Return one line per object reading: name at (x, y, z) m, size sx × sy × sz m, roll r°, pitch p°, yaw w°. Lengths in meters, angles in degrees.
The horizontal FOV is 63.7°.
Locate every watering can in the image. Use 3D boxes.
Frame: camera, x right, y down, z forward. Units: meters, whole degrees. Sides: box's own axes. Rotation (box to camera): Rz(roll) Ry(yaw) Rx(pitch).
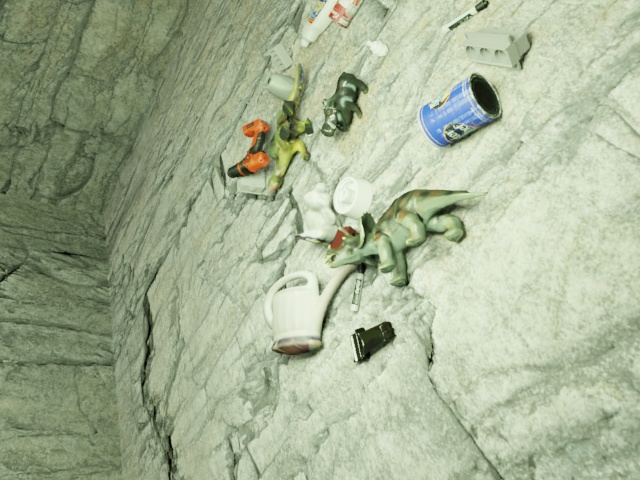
watering can at (-0.033, 0.183, 1.362) m, size 0.344 × 0.103 × 0.228 m, roll -21°, pitch 62°, yaw 38°

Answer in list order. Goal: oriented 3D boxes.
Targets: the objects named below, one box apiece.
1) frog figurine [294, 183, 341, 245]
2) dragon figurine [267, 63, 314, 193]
frog figurine at (0.004, -0.070, 1.385) m, size 0.137 × 0.122 × 0.160 m, roll -177°, pitch 101°, yaw -78°
dragon figurine at (-0.122, -0.351, 1.694) m, size 0.240 × 0.122 × 0.416 m, roll -22°, pitch 59°, yaw 59°
